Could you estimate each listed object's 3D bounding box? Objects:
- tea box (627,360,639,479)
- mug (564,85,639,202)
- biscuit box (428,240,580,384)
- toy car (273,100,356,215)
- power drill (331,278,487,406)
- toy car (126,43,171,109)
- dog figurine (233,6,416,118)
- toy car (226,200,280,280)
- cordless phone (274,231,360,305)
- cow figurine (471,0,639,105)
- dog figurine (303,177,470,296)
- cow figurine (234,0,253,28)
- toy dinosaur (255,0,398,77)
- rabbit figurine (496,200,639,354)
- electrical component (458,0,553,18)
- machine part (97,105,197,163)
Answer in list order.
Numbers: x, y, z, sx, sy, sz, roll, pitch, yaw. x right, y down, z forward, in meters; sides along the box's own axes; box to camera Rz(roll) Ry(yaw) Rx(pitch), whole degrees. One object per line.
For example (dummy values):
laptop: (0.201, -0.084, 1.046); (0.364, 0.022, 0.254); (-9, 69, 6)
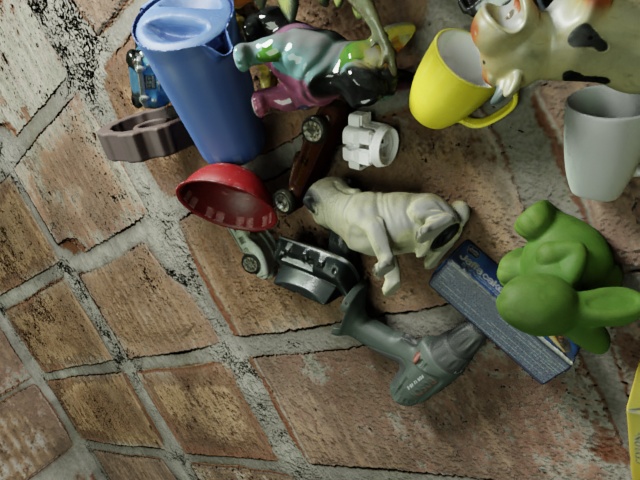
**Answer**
tea box: (0.380, 0.170, 0.573); (0.068, 0.169, 0.098); (1, 115, 38)
mug: (0.304, -0.093, 0.550); (0.110, 0.081, 0.107); (14, 135, 27)
biscuit box: (0.244, 0.093, 0.716); (0.203, 0.059, 0.062); (43, 136, 11)
toy car: (-0.013, -0.118, 0.783); (0.053, 0.089, 0.202); (40, 135, 11)
power drill: (0.129, 0.148, 0.840); (0.207, 0.086, 0.231); (30, 134, 13)
toy car: (-0.251, -0.270, 0.872); (0.103, 0.162, 0.109); (-4, 115, -9)
dog figurine: (0.013, -0.233, 0.687); (0.219, 0.192, 0.108); (-4, 135, 9)
toy car: (-0.130, -0.022, 0.943); (0.056, 0.073, 0.201); (-28, 96, 26)
cordless phone: (-0.002, -0.003, 0.864); (0.147, 0.089, 0.184); (20, 115, 31)
cow figurine: (0.237, -0.183, 0.501); (0.195, 0.085, 0.127); (10, 133, -4)
dog figurine: (0.086, -0.045, 0.744); (0.191, 0.172, 0.121); (55, 168, 29)
cow figurine: (-0.160, -0.346, 0.786); (0.167, 0.068, 0.098); (-26, 91, 44)
toy dinosaur: (-0.053, -0.363, 0.606); (0.472, 0.105, 0.198); (56, 170, 31)
rabbit figurine: (0.263, 0.060, 0.603); (0.159, 0.170, 0.121); (36, 133, 19)
electrical component: (0.210, -0.251, 0.548); (0.119, 0.048, 0.075); (-31, 94, 45)
machine part: (-0.280, -0.181, 0.910); (0.180, 0.179, 0.056); (10, 123, 35)
